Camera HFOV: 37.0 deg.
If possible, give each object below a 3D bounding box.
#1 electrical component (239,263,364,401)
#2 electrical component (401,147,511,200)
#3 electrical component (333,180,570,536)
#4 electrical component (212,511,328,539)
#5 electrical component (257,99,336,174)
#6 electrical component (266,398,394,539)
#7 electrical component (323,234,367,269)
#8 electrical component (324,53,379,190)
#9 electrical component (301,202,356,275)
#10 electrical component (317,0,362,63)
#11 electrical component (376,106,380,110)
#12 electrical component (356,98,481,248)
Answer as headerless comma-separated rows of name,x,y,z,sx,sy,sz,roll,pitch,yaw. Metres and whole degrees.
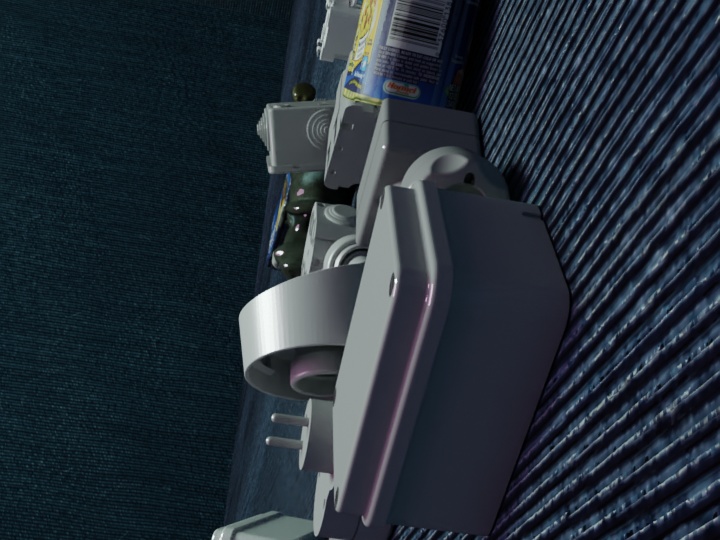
electrical component,-0.018,0.034,0.596,0.099,0.099,0.064,113,157,-62
electrical component,0.038,-0.031,0.450,0.062,0.043,0.043,-106,26,-76
electrical component,0.028,0.033,0.395,0.078,0.057,0.113,-94,15,-58
electrical component,-0.065,0.229,0.743,0.109,0.056,0.108,25,-107,-75
electrical component,-0.028,-0.104,0.815,0.099,0.100,0.048,-117,24,-77
electrical component,-0.011,0.087,0.553,0.052,0.074,0.138,-90,11,-48
electrical component,0.000,0.000,0.691,0.062,0.043,0.043,-143,62,-81
electrical component,0.009,-0.099,0.712,0.089,0.050,0.055,111,166,-57
electrical component,-0.012,-0.008,0.763,0.080,0.051,0.080,-171,90,-82
electrical component,0.002,-0.178,0.805,0.042,0.064,0.081,-89,10,-49
electrical component,0.025,-0.126,0.648,0.043,0.043,0.081,114,163,-63
electrical component,0.027,-0.030,0.511,0.076,0.047,0.065,-89,11,-45
